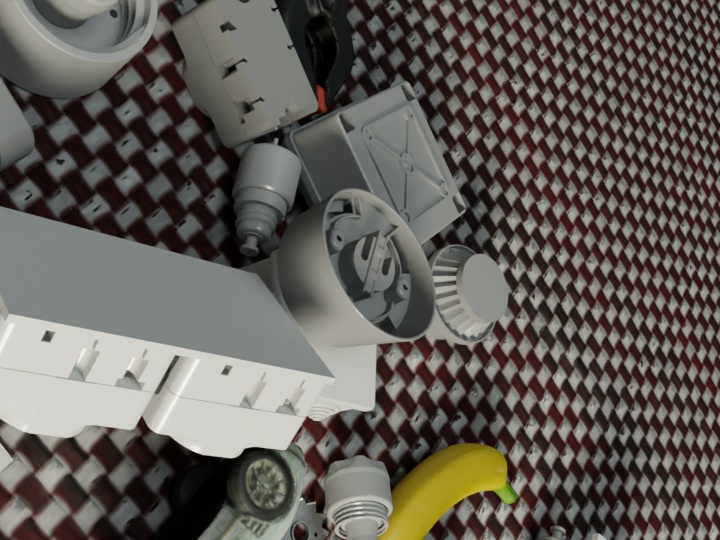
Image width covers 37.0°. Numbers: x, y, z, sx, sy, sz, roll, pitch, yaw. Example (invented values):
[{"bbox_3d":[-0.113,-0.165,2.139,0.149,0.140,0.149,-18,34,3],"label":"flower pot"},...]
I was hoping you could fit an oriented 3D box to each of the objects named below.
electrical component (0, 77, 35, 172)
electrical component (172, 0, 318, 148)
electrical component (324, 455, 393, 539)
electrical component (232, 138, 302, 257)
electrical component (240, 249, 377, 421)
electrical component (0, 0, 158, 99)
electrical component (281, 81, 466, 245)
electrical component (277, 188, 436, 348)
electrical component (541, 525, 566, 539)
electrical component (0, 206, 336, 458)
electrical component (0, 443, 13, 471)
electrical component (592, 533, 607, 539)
[{"bbox_3d":[-0.221,-0.085,0.547,0.059,0.054,0.095,-41,106,-43],"label":"electrical component"},{"bbox_3d":[-0.077,-0.131,0.700,0.050,0.056,0.089,-29,98,-45],"label":"electrical component"},{"bbox_3d":[0.000,0.154,0.686,0.043,0.043,0.062,28,40,-36],"label":"electrical component"},{"bbox_3d":[-0.063,-0.046,0.698,0.040,0.040,0.078,31,57,-34],"label":"electrical component"},{"bbox_3d":[-0.037,0.043,0.690,0.100,0.048,0.099,19,65,-39],"label":"electrical component"},{"bbox_3d":[-0.168,-0.160,0.618,0.108,0.060,0.108,16,66,-40],"label":"electrical component"},{"bbox_3d":[0.012,-0.065,0.756,0.109,0.056,0.108,-36,103,-53],"label":"electrical component"},{"bbox_3d":[0.000,0.000,0.656,0.099,0.064,0.099,16,66,-40],"label":"electrical component"},{"bbox_3d":[0.141,0.231,0.810,0.040,0.040,0.078,42,51,-27],"label":"electrical component"},{"bbox_3d":[-0.120,0.035,0.562,0.186,0.060,0.105,16,22,-40],"label":"electrical component"},{"bbox_3d":[-0.258,0.048,0.464,0.186,0.060,0.105,57,46,-15],"label":"electrical component"},{"bbox_3d":[0.179,0.275,0.817,0.079,0.063,0.121,41,52,-28],"label":"electrical component"}]
